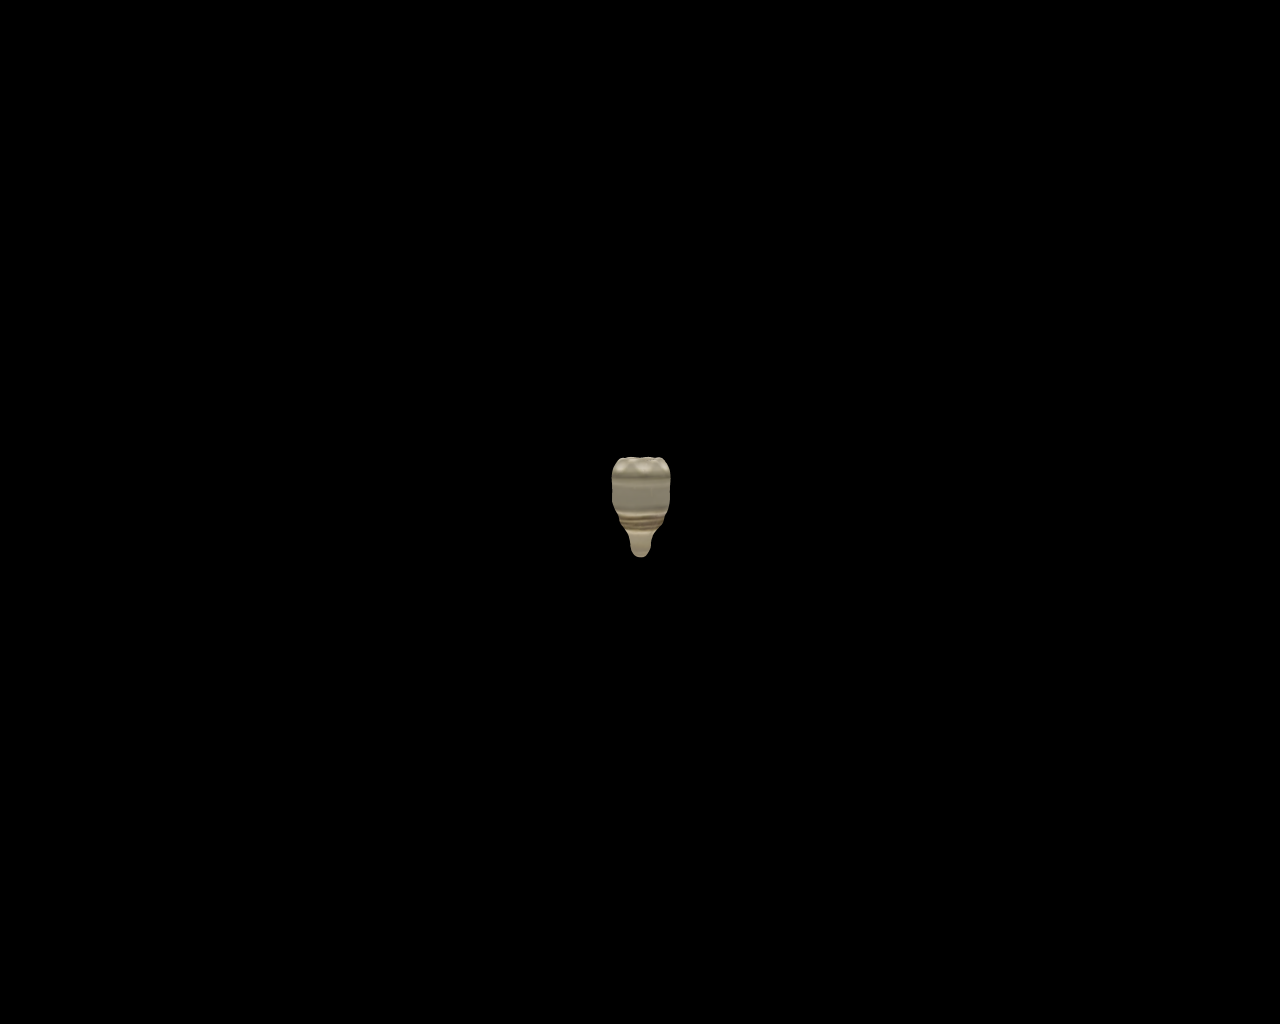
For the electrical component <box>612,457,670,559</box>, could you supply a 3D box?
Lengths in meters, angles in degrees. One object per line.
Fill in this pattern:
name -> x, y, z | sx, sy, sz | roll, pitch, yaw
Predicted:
electrical component -> 0.001, -0.003, 0.650 | 0.035, 0.061, 0.035 | 0, 5, 0
